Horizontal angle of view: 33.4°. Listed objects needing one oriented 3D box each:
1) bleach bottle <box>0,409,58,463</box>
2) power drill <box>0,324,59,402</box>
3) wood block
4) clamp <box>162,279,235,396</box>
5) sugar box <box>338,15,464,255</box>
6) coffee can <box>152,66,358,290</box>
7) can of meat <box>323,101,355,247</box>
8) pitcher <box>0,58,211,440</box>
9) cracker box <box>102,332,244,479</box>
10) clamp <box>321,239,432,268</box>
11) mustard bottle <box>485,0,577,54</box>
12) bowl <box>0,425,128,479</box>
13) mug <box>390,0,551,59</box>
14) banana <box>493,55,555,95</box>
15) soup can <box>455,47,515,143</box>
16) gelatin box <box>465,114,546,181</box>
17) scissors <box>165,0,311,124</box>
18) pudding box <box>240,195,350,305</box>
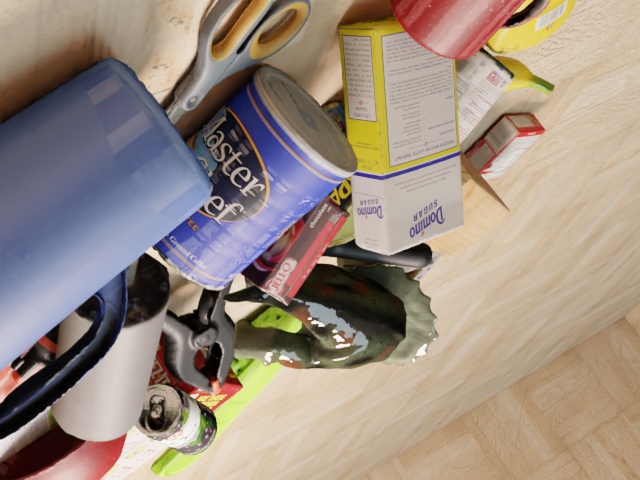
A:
[{"bbox_3d":[-0.268,0.153,0.984,0.250,0.068,0.103,-30,166,-24],"label":"bleach bottle"},{"bbox_3d":[-0.256,0.076,0.819,0.184,0.057,0.187,-44,159,13],"label":"power drill"},{"bbox_3d":[0.119,-0.051,1.106,0.090,0.091,0.205,-39,162,12],"label":"wood block"},{"bbox_3d":[-0.111,0.076,1.026,0.120,0.039,0.171,-30,137,-14],"label":"clamp"},{"bbox_3d":[0.065,-0.085,0.838,0.093,0.048,0.176,-19,114,-38],"label":"sugar box"},{"bbox_3d":[-0.057,-0.045,0.795,0.140,0.103,0.102,-41,161,18],"label":"coffee can"},{"bbox_3d":[0.018,-0.058,0.921,0.057,0.084,0.102,-13,152,-48],"label":"can of meat"},{"bbox_3d":[-0.185,0.007,0.653,0.242,0.145,0.149,-36,162,-5],"label":"pitcher"},{"bbox_3d":[-0.210,0.192,1.162,0.214,0.072,0.164,-39,160,8],"label":"cracker box"},{"bbox_3d":[-0.007,0.001,0.992,0.209,0.165,0.036,6,92,-53],"label":"clamp"},{"bbox_3d":[0.176,-0.226,0.823,0.096,0.058,0.192,-32,162,-14],"label":"mustard bottle"},{"bbox_3d":[-0.242,0.201,1.022,0.162,0.055,0.162,-26,-162,9],"label":"bowl"},{"bbox_3d":[0.113,-0.182,0.763,0.117,0.093,0.082,8,144,-30],"label":"mug"},{"bbox_3d":[0.114,-0.114,0.980,0.198,0.069,0.037,-32,176,11],"label":"banana"},{"bbox_3d":[0.111,-0.124,0.926,0.102,0.068,0.068,-51,158,12],"label":"soup can"},{"bbox_3d":[0.206,-0.105,1.220,0.073,0.030,0.089,-12,150,-53],"label":"gelatin box"},{"bbox_3d":[-0.073,-0.109,0.746,0.096,0.016,0.202,-17,154,-43],"label":"scissors"},{"bbox_3d":[-0.038,-0.010,0.866,0.039,0.114,0.090,37,87,-36],"label":"pudding box"}]
